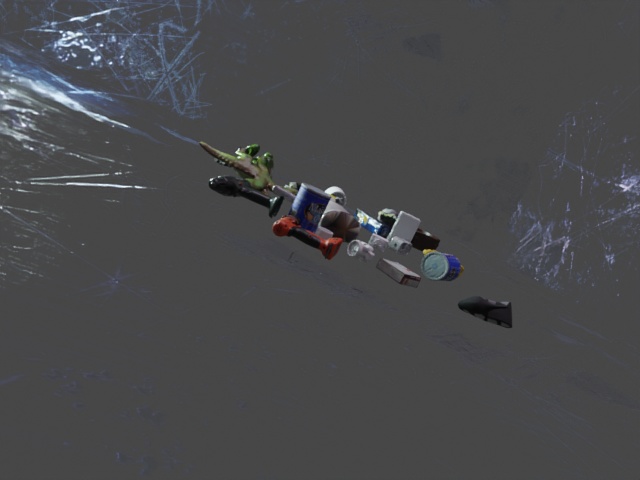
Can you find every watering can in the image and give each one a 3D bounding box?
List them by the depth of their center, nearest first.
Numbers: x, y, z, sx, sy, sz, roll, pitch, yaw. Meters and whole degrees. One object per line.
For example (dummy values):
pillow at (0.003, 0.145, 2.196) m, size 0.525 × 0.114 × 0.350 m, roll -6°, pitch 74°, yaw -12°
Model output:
watering can at (0.005, -0.090, 1.787) m, size 0.346 × 0.103 × 0.227 m, roll 21°, pitch 12°, yaw -24°

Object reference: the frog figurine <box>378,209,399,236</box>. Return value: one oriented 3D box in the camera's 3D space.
frog figurine at (0.332, -0.080, 2.466) m, size 0.138 × 0.122 × 0.159 m, roll 61°, pitch 8°, yaw 9°

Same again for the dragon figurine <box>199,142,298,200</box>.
dragon figurine at (-0.275, -0.253, 1.976) m, size 0.408 × 0.120 × 0.247 m, roll 20°, pitch 19°, yaw -21°
